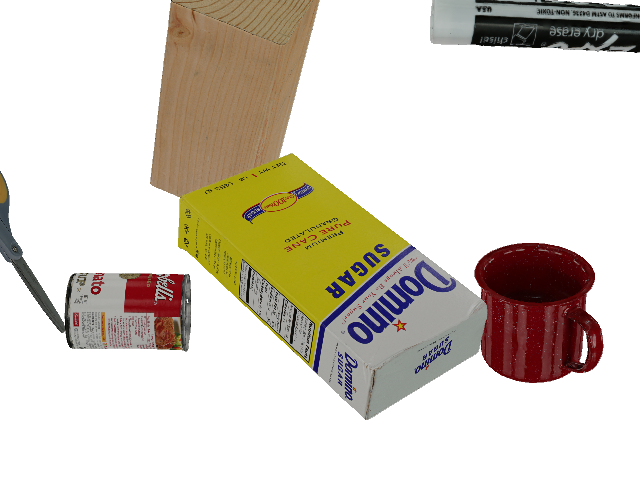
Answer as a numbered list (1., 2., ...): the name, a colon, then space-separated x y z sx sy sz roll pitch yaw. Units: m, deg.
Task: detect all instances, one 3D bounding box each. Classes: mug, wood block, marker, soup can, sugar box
1. mug: 0.178 0.064 0.850 0.093 0.081 0.117 -24 35 -30
2. wood block: -0.072 -0.123 0.859 0.091 0.090 0.206 23 -39 4
3. marker: 0.102 -0.081 0.403 0.121 0.020 0.020 3 0 2
4. soup can: -0.166 0.062 0.933 0.102 0.068 0.068 1 0 -2
5. sugar box: 0.003 0.019 0.627 0.093 0.048 0.176 -26 47 -34

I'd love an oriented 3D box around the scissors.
1. scissors: -0.309 -0.006 1.073 0.016 0.201 0.096 -25 28 24
